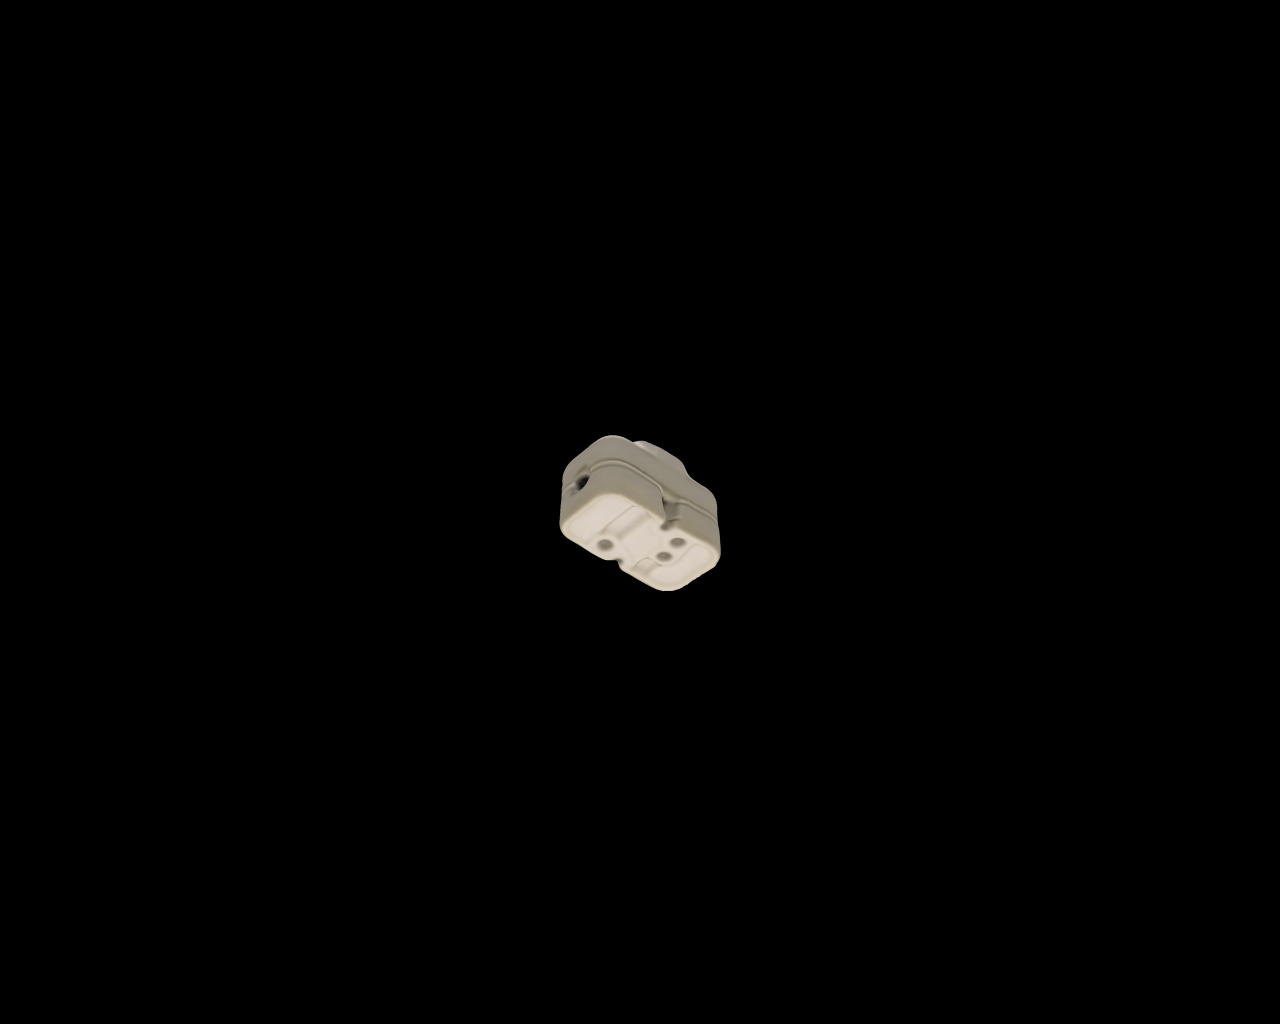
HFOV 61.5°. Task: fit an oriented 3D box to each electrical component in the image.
[{"bbox_3d":[0.001,-0.003,0.650,0.095,0.059,0.053,31,-50,-30],"label":"electrical component"}]
